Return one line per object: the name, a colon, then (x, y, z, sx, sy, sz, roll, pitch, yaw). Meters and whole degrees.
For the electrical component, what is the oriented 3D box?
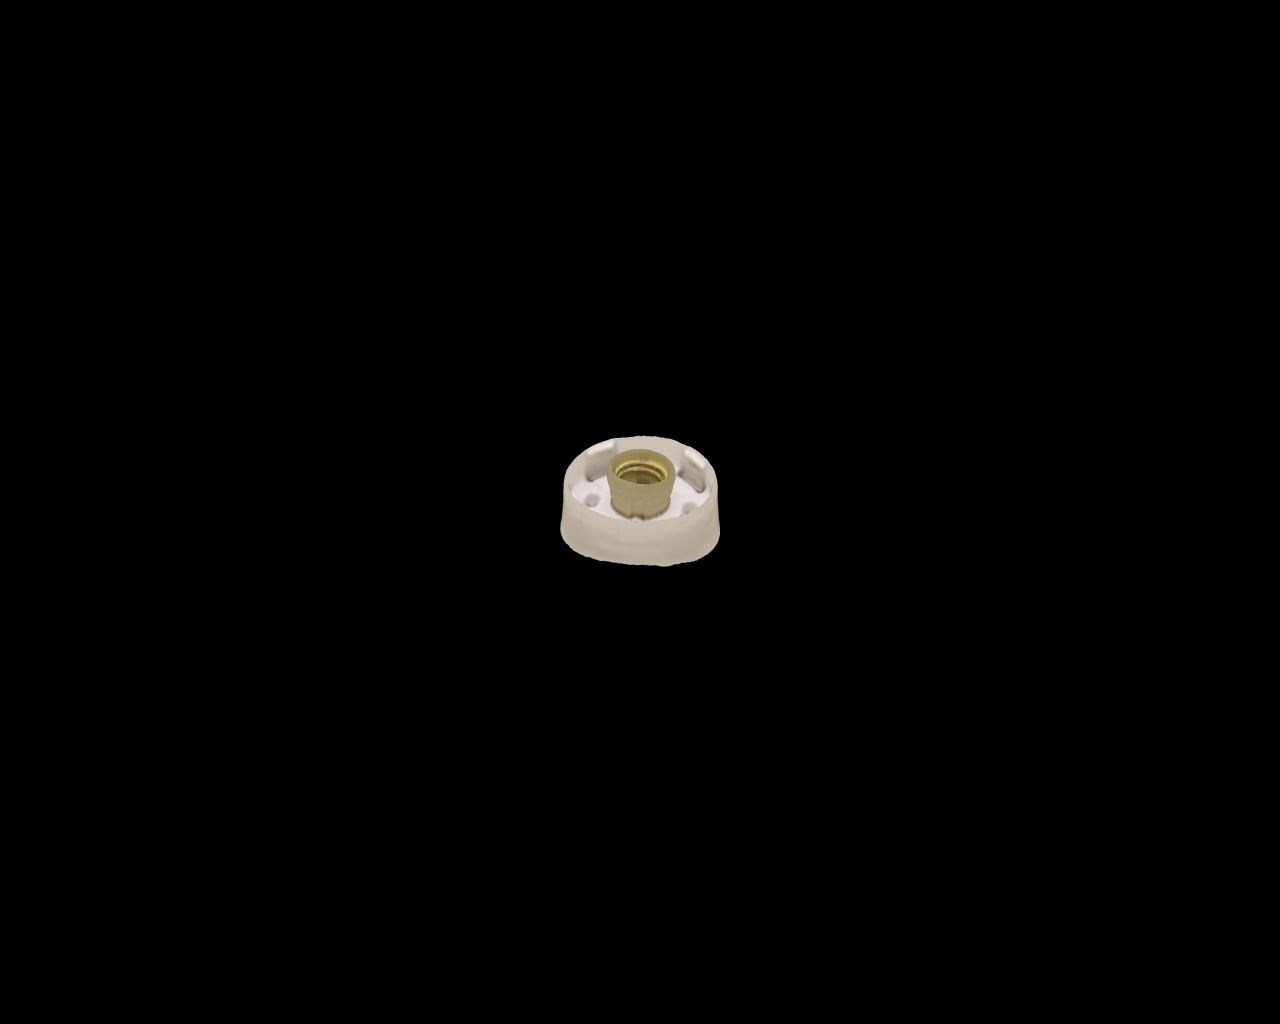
electrical component: (0.001, -0.003, 0.650, 0.099, 0.064, 0.099, 0, 38, 0)
